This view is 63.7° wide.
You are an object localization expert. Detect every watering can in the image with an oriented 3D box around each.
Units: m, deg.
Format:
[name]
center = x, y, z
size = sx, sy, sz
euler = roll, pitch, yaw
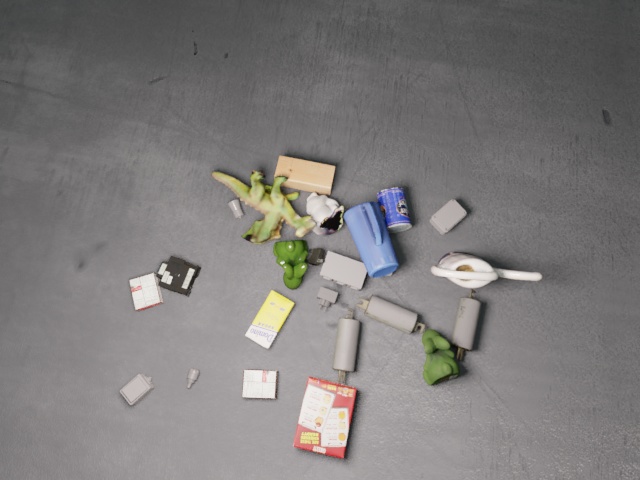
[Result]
[watering can]
center = 0.536, 0.106, 1.728
size = 0.348, 0.225, 0.103
euler = 3, 96, -3

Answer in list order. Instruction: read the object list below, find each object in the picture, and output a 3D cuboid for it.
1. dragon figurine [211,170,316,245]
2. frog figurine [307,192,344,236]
[dragon figurine]
center = -0.209, -0.105, 1.806
size = 0.410, 0.120, 0.247
euler = 9, 67, 6
[frog figurine]
center = 0.006, -0.093, 1.847
size = 0.138, 0.121, 0.161
euler = -52, 45, -4
